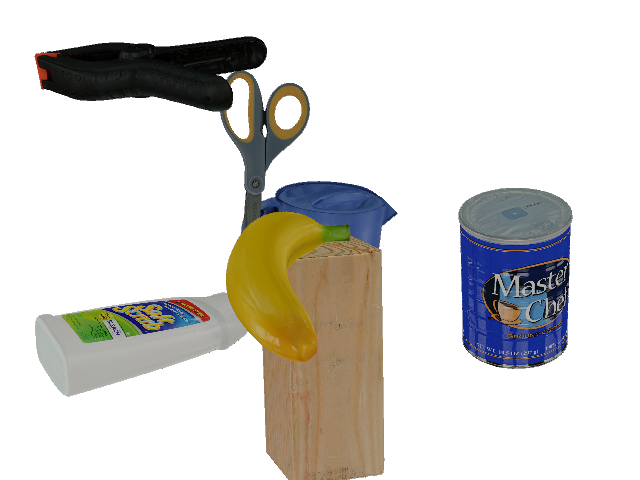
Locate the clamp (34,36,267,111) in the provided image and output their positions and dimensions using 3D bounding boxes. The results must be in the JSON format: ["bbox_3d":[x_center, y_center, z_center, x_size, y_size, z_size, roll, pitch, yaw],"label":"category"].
[{"bbox_3d":[-0.124,-0.130,0.799,0.172,0.039,0.120,8,23,17],"label":"clamp"}]

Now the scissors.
[{"bbox_3d":[-0.046,-0.065,1.025,0.096,0.202,0.016,-12,6,-14],"label":"scissors"}]

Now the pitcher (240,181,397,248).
[{"bbox_3d":[-0.006,0.055,1.306,0.149,0.243,0.144,14,21,27],"label":"pitcher"}]

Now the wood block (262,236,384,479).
[{"bbox_3d":[0.001,0.106,0.970,0.090,0.206,0.091,-5,11,-18],"label":"wood block"}]

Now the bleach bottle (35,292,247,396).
[{"bbox_3d":[-0.185,0.102,1.209,0.250,0.068,0.103,-13,32,-30],"label":"bleach bottle"}]

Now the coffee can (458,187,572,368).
[{"bbox_3d":[0.184,0.035,1.009,0.103,0.140,0.103,-4,28,2],"label":"coffee can"}]

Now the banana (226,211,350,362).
[{"bbox_3d":[-0.025,0.018,0.660,0.070,0.037,0.197,0,22,8],"label":"banana"}]
